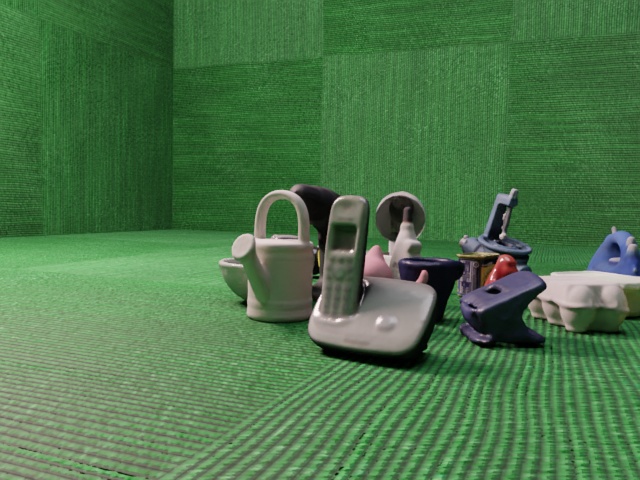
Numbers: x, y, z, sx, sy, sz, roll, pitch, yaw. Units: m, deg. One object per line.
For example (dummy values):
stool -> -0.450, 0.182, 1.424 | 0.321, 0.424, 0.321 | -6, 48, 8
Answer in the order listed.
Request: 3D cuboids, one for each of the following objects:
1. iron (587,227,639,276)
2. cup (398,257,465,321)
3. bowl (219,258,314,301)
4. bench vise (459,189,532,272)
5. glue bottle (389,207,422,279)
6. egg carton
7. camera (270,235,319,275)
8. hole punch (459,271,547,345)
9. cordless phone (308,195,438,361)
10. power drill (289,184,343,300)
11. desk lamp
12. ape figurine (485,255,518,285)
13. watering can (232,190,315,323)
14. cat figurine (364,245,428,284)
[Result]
iron -> 0.603, 0.047, 1.137 | 0.118, 0.141, 0.259 | 2, 4, 15
cup -> 0.175, 0.076, 0.882 | 0.118, 0.095, 0.091 | -1, 4, -31
bowl -> -0.093, 0.072, 1.006 | 0.167, 0.075, 0.167 | 1, 3, 0
bench vise -> 0.397, -0.009, 1.334 | 0.206, 0.220, 0.122 | 5, 5, 45
glue bottle -> 0.153, 0.028, 1.008 | 0.037, 0.173, 0.078 | -1, 4, -28
egg carton -> 0.386, 0.094, 0.868 | 0.107, 0.069, 0.150 | 1, 4, -10
camera -> -0.058, 0.040, 1.345 | 0.137, 0.101, 0.143 | 1, 4, -3
hole punch -> 0.237, 0.087, 0.756 | 0.101, 0.091, 0.108 | 1, 4, -2
cordless phone -> 0.063, 0.041, 0.666 | 0.147, 0.185, 0.094 | 3, 4, 29
power drill -> 0.010, 0.004, 1.068 | 0.075, 0.208, 0.230 | 3, 4, 27
desk lamp -> 0.203, -0.016, 1.434 | 0.117, 0.213, 0.203 | 2, 4, 10
ape figurine -> 0.330, 0.072, 1.023 | 0.078, 0.092, 0.076 | 0, 4, -25
watering can -> -0.061, 0.022, 0.864 | 0.100, 0.194, 0.173 | 2, 4, 11
cat figurine -> 0.092, 0.067, 0.802 | 0.128, 0.118, 0.067 | 1, 4, -3
